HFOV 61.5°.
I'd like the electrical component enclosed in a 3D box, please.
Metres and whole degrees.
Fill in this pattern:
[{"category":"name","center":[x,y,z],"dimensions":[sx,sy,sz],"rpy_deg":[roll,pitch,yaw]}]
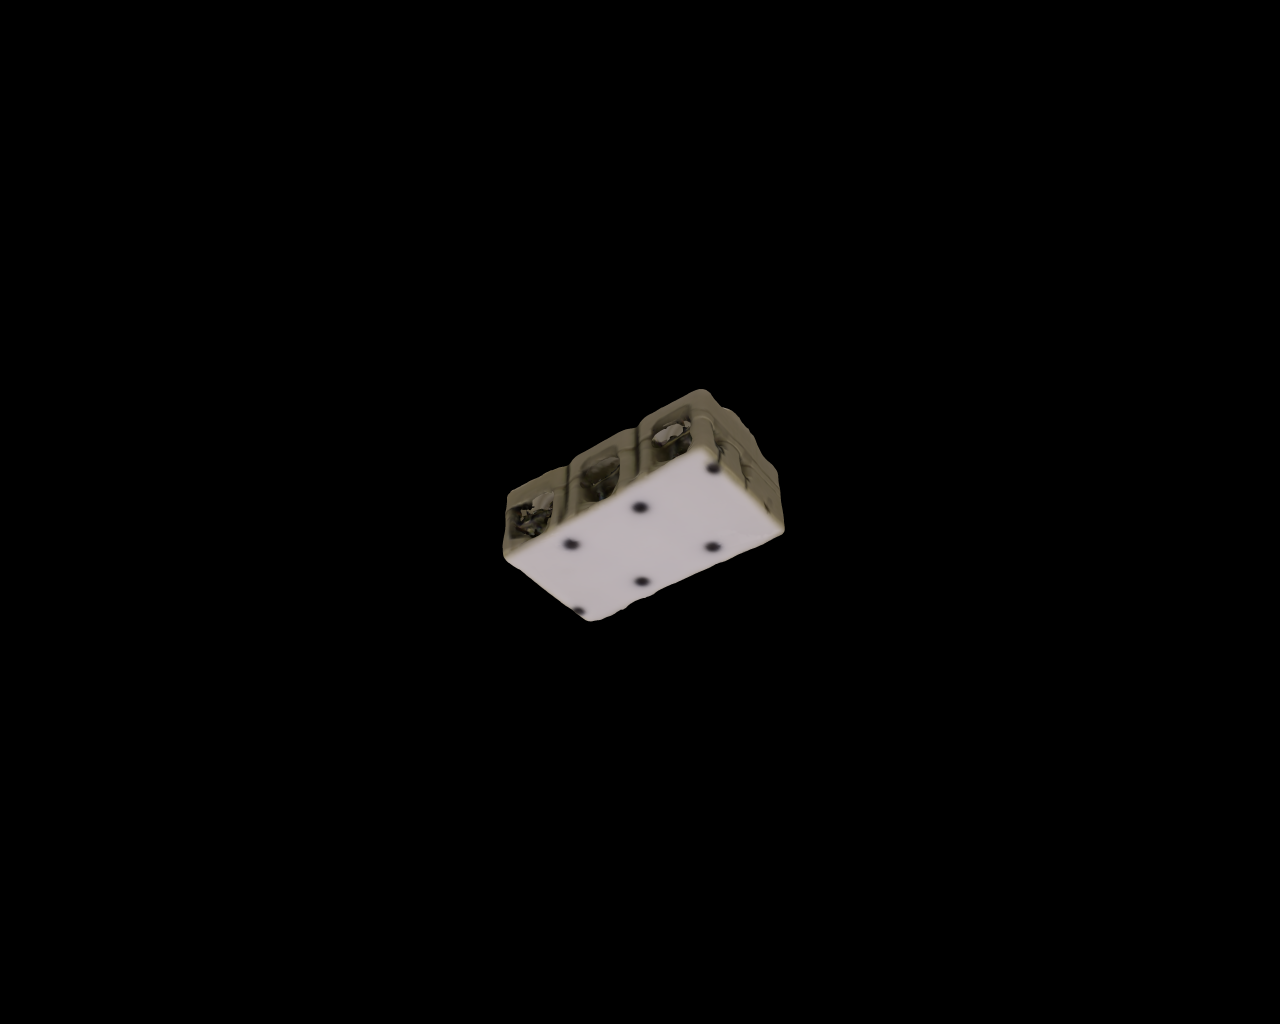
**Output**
[{"category":"electrical component","center":[0.001,-0.003,0.650],"dimensions":[0.150,0.062,0.089],"rpy_deg":[-26,-49,25]}]
